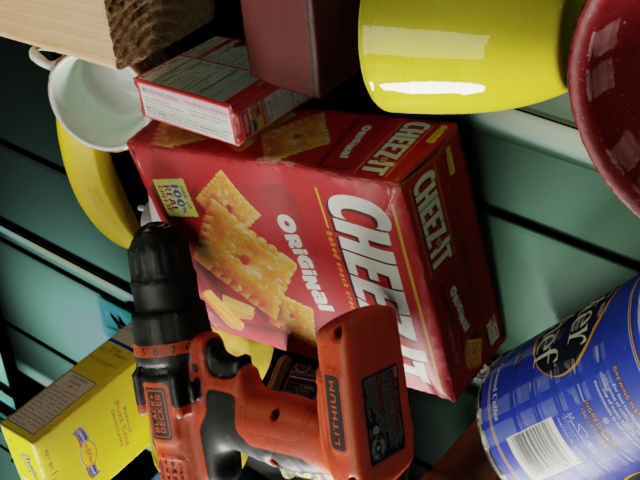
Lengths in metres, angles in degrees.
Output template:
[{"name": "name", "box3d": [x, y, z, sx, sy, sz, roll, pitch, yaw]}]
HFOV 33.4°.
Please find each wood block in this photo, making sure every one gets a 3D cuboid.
[{"name": "wood block", "box3d": [-0.176, -0.186, 0.685, 0.206, 0.090, 0.091, 20, 132, 33]}]

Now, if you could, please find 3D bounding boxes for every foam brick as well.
[{"name": "foam brick", "box3d": [-0.008, -0.129, 0.599, 0.051, 0.052, 0.078, 21, 132, 32]}]

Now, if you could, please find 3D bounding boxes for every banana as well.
[{"name": "banana", "box3d": [-0.168, -0.070, 0.815, 0.070, 0.037, 0.198, 3, 125, 21]}]

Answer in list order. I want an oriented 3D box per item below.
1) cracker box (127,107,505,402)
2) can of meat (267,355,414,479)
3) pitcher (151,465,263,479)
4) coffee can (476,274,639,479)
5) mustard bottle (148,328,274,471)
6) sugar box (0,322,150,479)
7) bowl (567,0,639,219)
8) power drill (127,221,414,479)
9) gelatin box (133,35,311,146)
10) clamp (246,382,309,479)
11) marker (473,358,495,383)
[{"name": "cracker box", "box3d": [-0.004, 0.001, 0.672, 0.214, 0.072, 0.164, 13, 134, 38]}, {"name": "can of meat", "box3d": [0.015, 0.128, 0.721, 0.084, 0.057, 0.102, 8, 144, 20]}, {"name": "pitcher", "box3d": [-0.044, 0.281, 0.907, 0.243, 0.149, 0.145, 42, -176, 15]}, {"name": "coffee can", "box3d": [0.163, 0.079, 0.559, 0.103, 0.102, 0.141, 49, 142, 2]}, {"name": "mustard bottle", "box3d": [-0.092, 0.133, 0.834, 0.096, 0.058, 0.192, 29, 116, 35]}, {"name": "sugar box", "box3d": [-0.166, 0.134, 0.861, 0.048, 0.176, 0.093, 22, 135, 34]}, {"name": "bowl", "box3d": [0.190, -0.068, 0.453, 0.162, 0.055, 0.162, 25, 135, 28]}, {"name": "power drill", "box3d": [-0.039, 0.076, 0.645, 0.188, 0.057, 0.184, -2, 101, 40]}, {"name": "gelatin box", "box3d": [-0.058, -0.093, 0.654, 0.089, 0.073, 0.030, 19, 133, 38]}, {"name": "clamp", "box3d": [-0.005, 0.165, 0.842, 0.210, 0.036, 0.164, -9, 113, 43]}, {"name": "marker", "box3d": [0.108, 0.084, 0.682, 0.121, 0.020, 0.020, 16, 130, 36]}]
